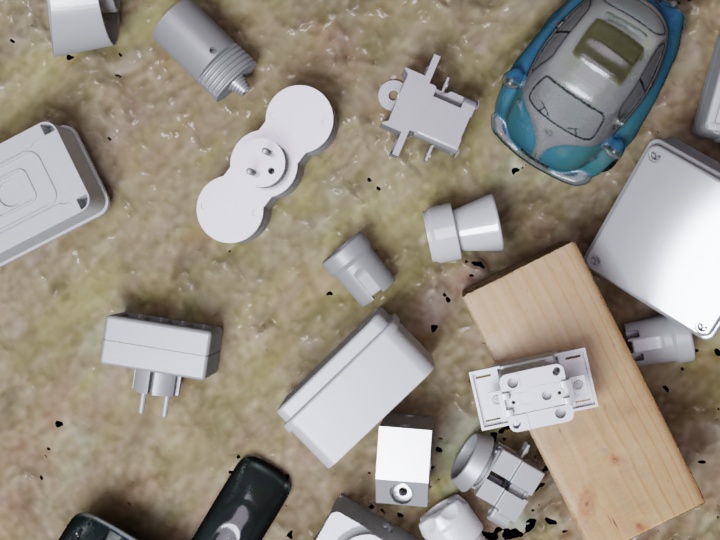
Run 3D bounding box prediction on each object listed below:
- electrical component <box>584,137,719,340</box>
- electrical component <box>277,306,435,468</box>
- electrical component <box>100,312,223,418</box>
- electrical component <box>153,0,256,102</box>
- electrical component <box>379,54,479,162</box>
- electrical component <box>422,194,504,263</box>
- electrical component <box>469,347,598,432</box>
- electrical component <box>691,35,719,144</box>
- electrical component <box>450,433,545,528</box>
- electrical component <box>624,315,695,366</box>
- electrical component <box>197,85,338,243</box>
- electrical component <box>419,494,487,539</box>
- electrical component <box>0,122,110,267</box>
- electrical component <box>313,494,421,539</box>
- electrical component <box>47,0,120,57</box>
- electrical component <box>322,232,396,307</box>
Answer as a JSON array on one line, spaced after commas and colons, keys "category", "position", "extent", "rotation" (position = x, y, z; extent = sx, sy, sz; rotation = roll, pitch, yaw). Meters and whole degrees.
[{"category": "electrical component", "position": [0.237, -0.025, 0.778], "extent": [0.109, 0.056, 0.108], "rotation": [34, 114, 20]}, {"category": "electrical component", "position": [-0.003, 0.086, 0.816], "extent": [0.113, 0.078, 0.057], "rotation": [-44, 91, 4]}, {"category": "electrical component", "position": [-0.157, 0.077, 0.842], "extent": [0.083, 0.047, 0.075], "rotation": [9, 92, 4]}, {"category": "electrical component", "position": [-0.117, -0.167, 0.836], "extent": [0.081, 0.043, 0.043], "rotation": [45, 94, 2]}, {"category": "electrical component", "position": [0.053, -0.119, 0.823], "extent": [0.064, 0.042, 0.081], "rotation": [22, 93, -4]}, {"category": "electrical component", "position": [0.079, -0.031, 0.823], "extent": [0.055, 0.045, 0.045], "rotation": [-12, 90, 5]}, {"category": "electrical component", "position": [0.117, 0.081, 0.722], "extent": [0.081, 0.064, 0.042], "rotation": [-13, 89, 7]}, {"category": "electrical component", "position": [0.288, -0.126, 0.796], "extent": [0.062, 0.061, 0.096], "rotation": [15, 92, 4]}, {"category": "electrical component", "position": [0.103, 0.156, 0.825], "extent": [0.055, 0.048, 0.066], "rotation": [30, 93, -4]}, {"category": "electrical component", "position": [0.227, 0.053, 0.817], "extent": [0.046, 0.040, 0.040], "rotation": [-11, 90, 11]}, {"category": "electrical component", "position": [-0.073, -0.080, 0.819], "extent": [0.052, 0.074, 0.138], "rotation": [38, 94, 3]}, {"category": "electrical component", "position": [0.077, 0.209, 0.829], "extent": [0.043, 0.043, 0.062], "rotation": [-35, 90, 4]}, {"category": "electrical component", "position": [-0.263, -0.058, 0.843], "extent": [0.113, 0.057, 0.078], "rotation": [-26, 89, 5]}, {"category": "electrical component", "position": [-0.016, 0.265, 0.828], "extent": [0.089, 0.062, 0.150], "rotation": [29, 93, 3]}, {"category": "electrical component", "position": [-0.218, -0.214, 0.818], "extent": [0.064, 0.099, 0.099], "rotation": [-5, 91, -2]}, {"category": "electrical component", "position": [0.000, 0.000, 0.833], "extent": [0.040, 0.040, 0.046], "rotation": [-39, 95, 4]}]
